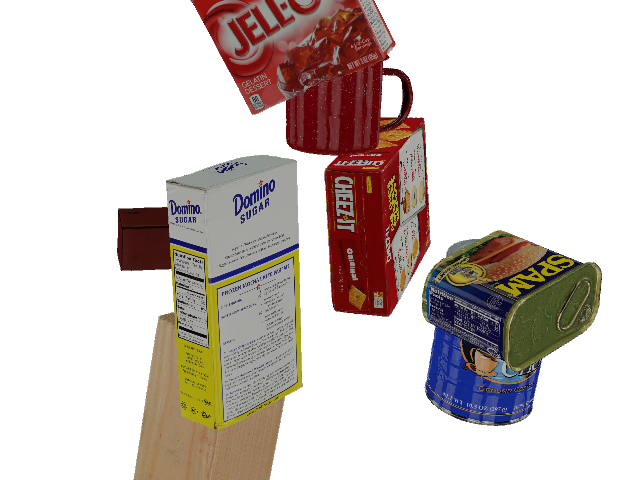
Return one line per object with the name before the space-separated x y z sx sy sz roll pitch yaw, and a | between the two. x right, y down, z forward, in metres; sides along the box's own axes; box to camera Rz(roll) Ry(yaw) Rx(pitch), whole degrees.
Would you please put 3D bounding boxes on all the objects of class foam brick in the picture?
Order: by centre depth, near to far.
foam brick | -0.176 -0.003 1.138 0.078 0.051 0.053 -2 24 -15

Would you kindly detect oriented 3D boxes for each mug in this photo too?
mug | 0.023 -0.121 0.923 0.117 0.081 0.093 -3 16 -14

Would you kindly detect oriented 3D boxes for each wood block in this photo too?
wood block | -0.098 0.170 0.947 0.090 0.206 0.090 21 18 33

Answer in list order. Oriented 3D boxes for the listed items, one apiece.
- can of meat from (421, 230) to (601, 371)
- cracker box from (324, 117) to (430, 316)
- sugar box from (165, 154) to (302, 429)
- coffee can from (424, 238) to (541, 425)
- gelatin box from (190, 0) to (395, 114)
can of meat | 0.135 0.039 0.761 0.101 0.057 0.084 -24 34 -34
cracker box | 0.067 -0.034 1.195 0.072 0.164 0.213 2 21 18
sugar box | -0.058 0.034 0.747 0.048 0.176 0.093 12 22 38
coffee can | 0.156 0.082 0.974 0.103 0.140 0.103 6 23 -3
gelatin box | -0.015 -0.118 0.577 0.089 0.073 0.030 -18 19 28
